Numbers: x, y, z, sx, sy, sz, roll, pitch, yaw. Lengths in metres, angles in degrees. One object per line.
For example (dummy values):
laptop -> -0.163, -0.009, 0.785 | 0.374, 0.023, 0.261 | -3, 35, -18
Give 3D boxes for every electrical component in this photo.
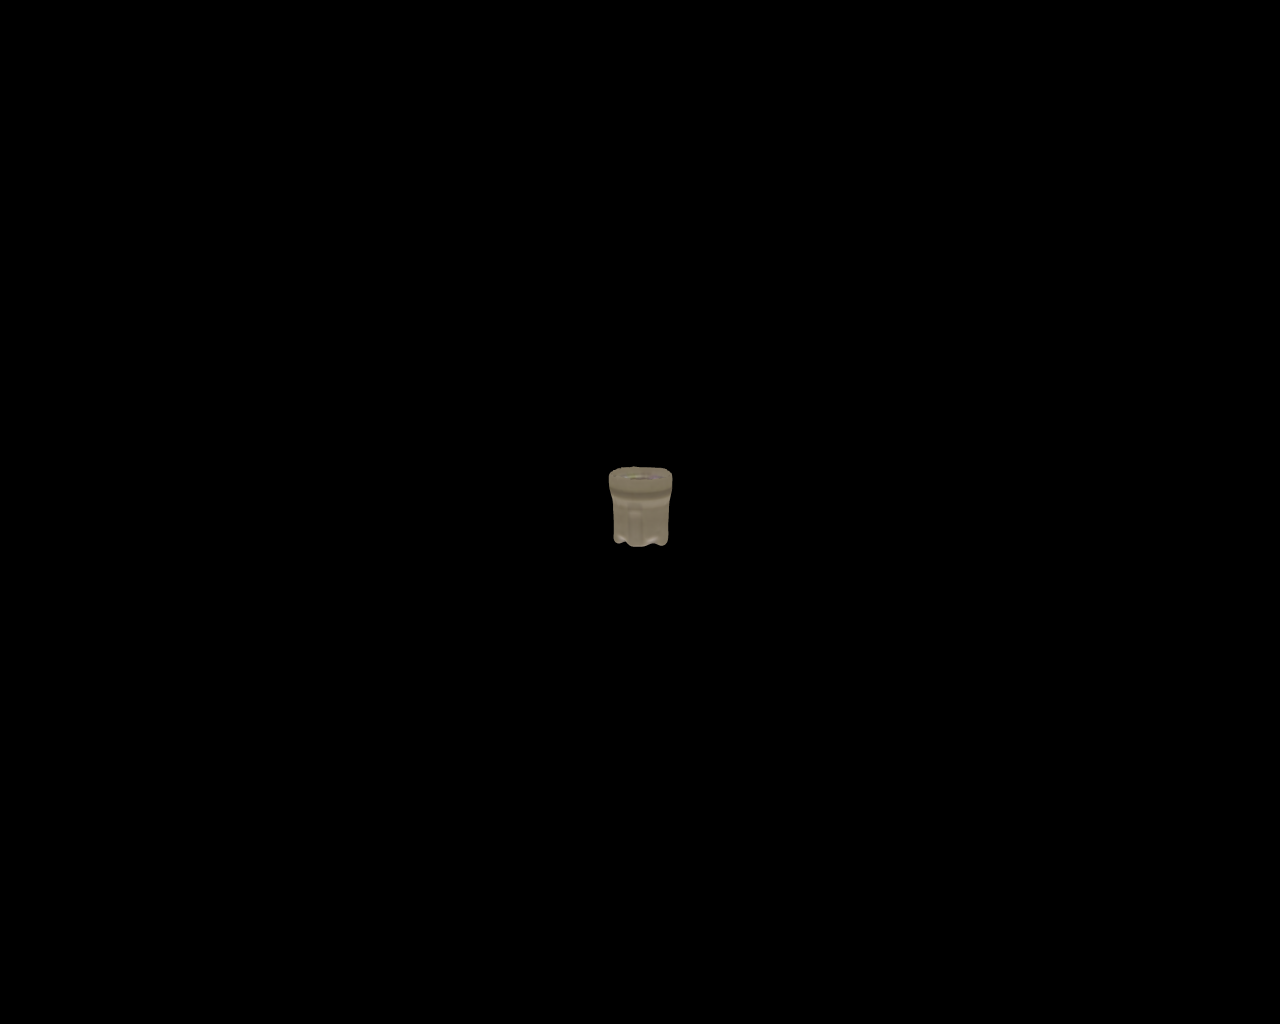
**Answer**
electrical component -> 0.001, -0.003, 0.650 | 0.040, 0.046, 0.040 | 0, 15, 0
